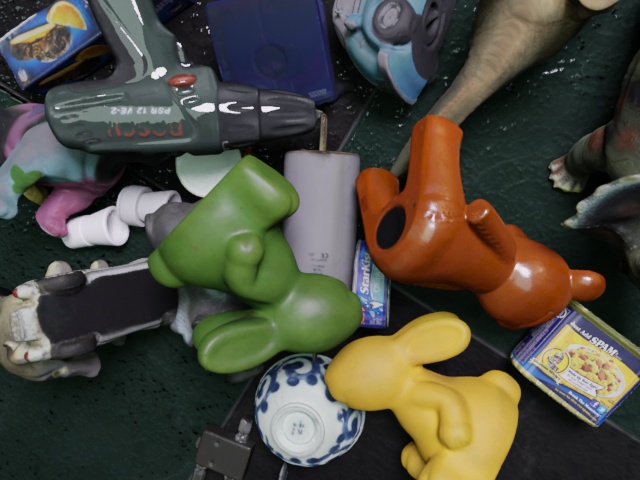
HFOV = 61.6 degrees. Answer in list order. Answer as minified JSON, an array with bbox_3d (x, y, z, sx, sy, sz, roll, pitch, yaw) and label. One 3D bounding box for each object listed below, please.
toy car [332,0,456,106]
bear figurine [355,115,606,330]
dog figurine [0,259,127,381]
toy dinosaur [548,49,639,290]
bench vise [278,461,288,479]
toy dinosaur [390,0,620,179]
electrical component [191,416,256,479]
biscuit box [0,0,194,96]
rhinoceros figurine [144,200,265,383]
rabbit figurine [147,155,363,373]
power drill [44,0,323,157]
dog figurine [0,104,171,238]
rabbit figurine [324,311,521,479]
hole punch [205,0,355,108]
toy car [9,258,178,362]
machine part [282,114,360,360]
[{"bbox_3d":[0.064,-0.216,0.499,0.103,0.109,0.161,16,88,26],"label":"toy car"},{"bbox_3d":[0.139,-0.001,0.467,0.196,0.120,0.132,16,56,-25],"label":"bear figurine"},{"bbox_3d":[-0.328,0.097,0.560,0.191,0.172,0.121,-11,87,6],"label":"dog figurine"},{"bbox_3d":[0.294,-0.130,0.415,0.131,0.192,0.404,19,98,7],"label":"toy dinosaur"},{"bbox_3d":[0.054,0.323,0.515,0.241,0.129,0.223,-30,96,28],"label":"bench vise"},{"bbox_3d":[0.184,-0.206,0.425,0.105,0.198,0.471,44,108,6],"label":"toy dinosaur"},{"bbox_3d":[-0.108,0.235,0.598,0.063,0.021,0.094,19,97,9],"label":"electrical component"},{"bbox_3d":[-0.237,-0.231,0.572,0.203,0.063,0.059,-30,90,11],"label":"biscuit box"},{"bbox_3d":[-0.101,0.047,0.524,0.073,0.112,0.190,-9,110,45],"label":"rhinoceros figurine"},{"bbox_3d":[-0.044,0.037,0.442,0.170,0.121,0.159,43,80,-9],"label":"rabbit figurine"},{"bbox_3d":[-0.126,-0.174,0.461,0.232,0.086,0.207,-12,111,-3],"label":"power drill"},{"bbox_3d":[-0.245,-0.117,0.558,0.219,0.108,0.192,-43,64,-2],"label":"dog figurine"},{"bbox_3d":[0.093,0.144,0.506,0.173,0.122,0.162,27,93,8],"label":"rabbit figurine"},{"bbox_3d":[-0.043,-0.183,0.528,0.142,0.092,0.115,-8,96,8],"label":"hole punch"},{"bbox_3d":[-0.193,0.059,0.518,0.056,0.201,0.073,-8,93,38],"label":"toy car"},{"bbox_3d":[-0.001,-0.002,0.534,0.079,0.079,0.243,4,93,10],"label":"machine part"}]
